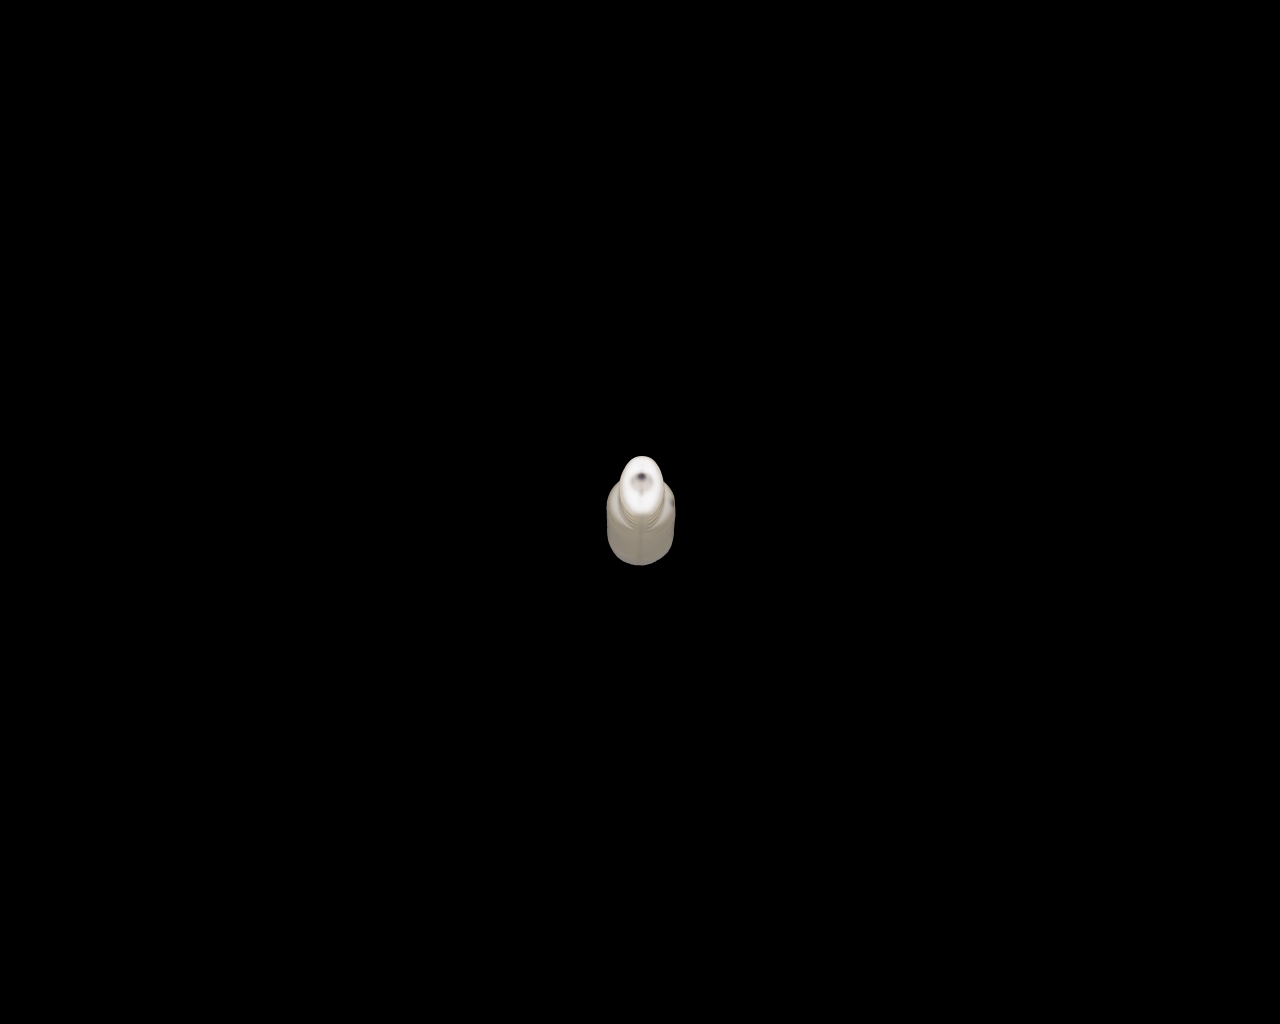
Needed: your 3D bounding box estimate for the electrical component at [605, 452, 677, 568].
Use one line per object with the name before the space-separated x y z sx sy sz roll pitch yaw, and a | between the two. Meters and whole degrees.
electrical component | 0.001 -0.003 0.650 0.043 0.043 0.080 0 -28 0
